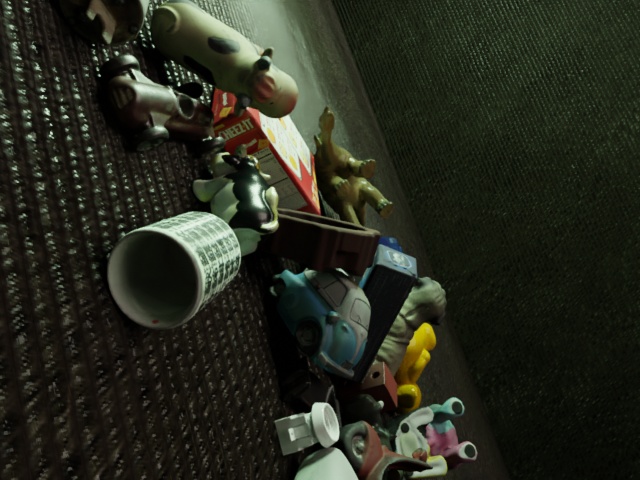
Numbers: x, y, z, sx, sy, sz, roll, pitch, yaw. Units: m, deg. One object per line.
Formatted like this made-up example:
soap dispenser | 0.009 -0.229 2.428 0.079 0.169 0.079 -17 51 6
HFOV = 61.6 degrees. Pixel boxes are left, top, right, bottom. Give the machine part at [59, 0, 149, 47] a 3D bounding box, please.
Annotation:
machine part | -0.210 -0.275 0.552 0.079 0.079 0.243 52 23 -45

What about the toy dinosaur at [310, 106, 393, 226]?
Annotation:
toy dinosaur | 0.050 -0.101 1.060 0.199 0.105 0.470 54 -8 32

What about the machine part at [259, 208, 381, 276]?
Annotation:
machine part | -0.008 -0.002 0.712 0.179 0.180 0.056 -13 117 -74

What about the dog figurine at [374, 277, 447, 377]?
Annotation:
dog figurine | 0.129 0.165 0.884 0.121 0.191 0.172 21 51 -69

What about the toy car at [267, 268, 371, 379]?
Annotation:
toy car | 0.011 0.091 0.689 0.162 0.103 0.109 52 3 39

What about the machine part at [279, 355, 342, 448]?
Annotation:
machine part | -0.004 0.204 0.670 0.084 0.039 0.138 -86 152 -47

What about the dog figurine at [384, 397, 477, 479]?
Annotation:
dog figurine | 0.173 0.360 0.951 0.219 0.191 0.108 114 -39 -62

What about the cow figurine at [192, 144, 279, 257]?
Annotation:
cow figurine | -0.092 -0.055 0.615 0.068 0.098 0.167 45 27 -40

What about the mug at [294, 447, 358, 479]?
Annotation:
mug | 0.016 0.276 0.558 0.109 0.081 0.107 56 9 -15

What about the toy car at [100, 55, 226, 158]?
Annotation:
toy car | -0.160 -0.141 0.590 0.089 0.053 0.202 65 17 2

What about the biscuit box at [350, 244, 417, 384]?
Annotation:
biscuit box | 0.072 0.108 0.772 0.063 0.202 0.059 22 26 -4

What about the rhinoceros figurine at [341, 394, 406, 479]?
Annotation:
rhinoceros figurine | 0.086 0.311 0.756 0.190 0.073 0.112 68 17 -1

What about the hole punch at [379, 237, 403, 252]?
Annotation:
hole punch | 0.124 0.049 1.181 0.092 0.116 0.142 49 23 -31

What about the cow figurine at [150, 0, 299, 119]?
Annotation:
cow figurine | -0.110 -0.213 0.635 0.195 0.085 0.127 33 16 -4

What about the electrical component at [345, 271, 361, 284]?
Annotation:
electrical component | 0.045 0.057 0.998 0.134 0.058 0.114 -92 157 -51

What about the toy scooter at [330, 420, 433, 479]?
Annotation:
toy scooter | 0.085 0.309 0.642 0.135 0.075 0.184 6 65 -34

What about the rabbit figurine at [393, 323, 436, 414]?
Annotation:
rabbit figurine | 0.158 0.256 1.014 0.162 0.122 0.173 -49 135 -70
